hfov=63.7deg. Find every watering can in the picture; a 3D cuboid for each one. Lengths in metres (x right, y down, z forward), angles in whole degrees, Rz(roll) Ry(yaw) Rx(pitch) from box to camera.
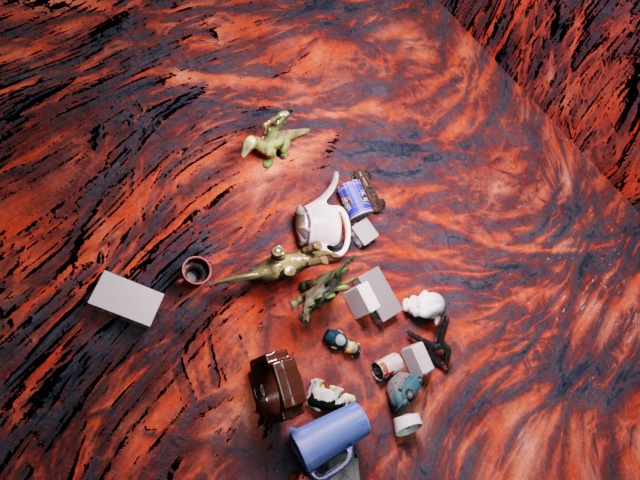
[{"bbox_3d":[0.006,-0.097,1.936,0.224,0.102,0.352,0,72,-27],"label":"watering can"}]

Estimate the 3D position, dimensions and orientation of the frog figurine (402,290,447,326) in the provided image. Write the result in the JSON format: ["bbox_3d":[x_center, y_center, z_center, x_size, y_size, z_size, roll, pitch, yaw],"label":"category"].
[{"bbox_3d":[0.399,0.246,1.980,0.159,0.120,0.141,28,39,-10],"label":"frog figurine"}]

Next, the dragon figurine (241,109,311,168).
[{"bbox_3d":[-0.150,-0.398,1.922,0.416,0.238,0.122,-38,85,-32],"label":"dragon figurine"}]
